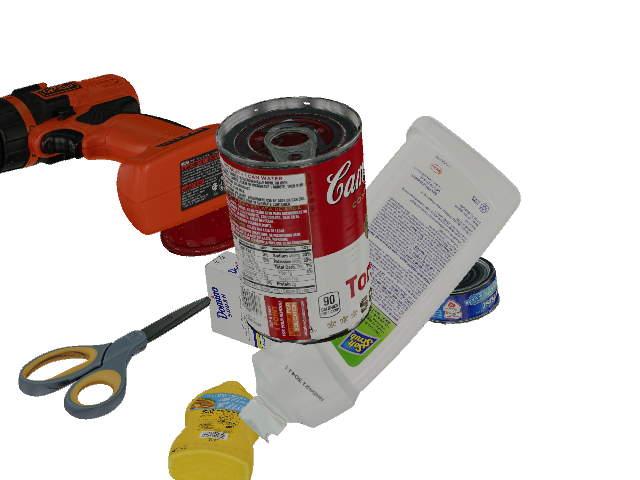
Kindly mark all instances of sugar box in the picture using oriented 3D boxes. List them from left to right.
[{"bbox_3d":[-0.041,0.078,1.154,0.176,0.093,0.048,19,38,30],"label":"sugar box"}]

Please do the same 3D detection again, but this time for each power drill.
[{"bbox_3d":[-0.159,-0.062,0.731,0.188,0.057,0.184,23,35,34],"label":"power drill"}]

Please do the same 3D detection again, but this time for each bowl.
[{"bbox_3d":[-0.087,-0.057,0.974,0.162,0.055,0.162,-22,30,13],"label":"bowl"}]

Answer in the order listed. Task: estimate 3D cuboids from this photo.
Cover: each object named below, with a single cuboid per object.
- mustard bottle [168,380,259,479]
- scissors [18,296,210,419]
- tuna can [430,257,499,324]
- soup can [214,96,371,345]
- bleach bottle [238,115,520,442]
[{"bbox_3d":[-0.119,0.225,1.295,0.096,0.058,0.191,3,23,4],"label":"mustard bottle"},{"bbox_3d":[-0.156,0.100,0.914,0.201,0.016,0.096,-17,38,-34],"label":"scissors"},{"bbox_3d":[0.134,0.047,1.062,0.086,0.034,0.086,-9,25,4],"label":"tuna can"},{"bbox_3d":[-0.011,-0.009,0.515,0.068,0.102,0.068,-4,32,2],"label":"soup can"},{"bbox_3d":[0.029,0.035,0.766,0.102,0.250,0.068,41,-9,9],"label":"bleach bottle"}]
